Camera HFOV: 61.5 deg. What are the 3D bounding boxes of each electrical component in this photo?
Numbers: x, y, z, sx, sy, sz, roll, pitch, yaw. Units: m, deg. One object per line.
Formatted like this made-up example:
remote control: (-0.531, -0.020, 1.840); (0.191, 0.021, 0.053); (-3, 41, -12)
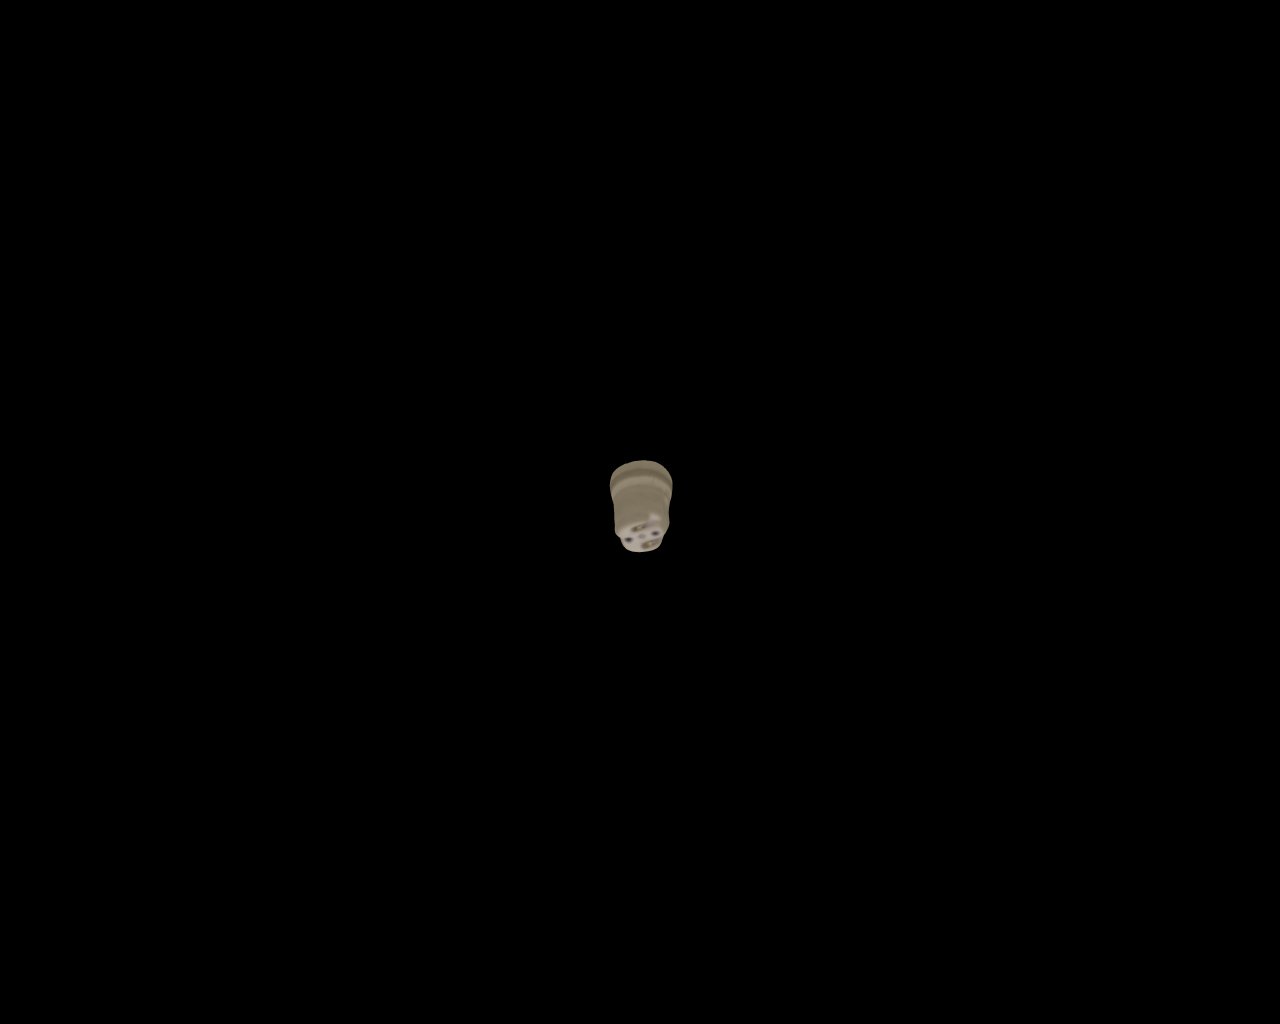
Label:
electrical component: (0.001, -0.003, 0.650); (0.040, 0.046, 0.040); (0, -37, 0)
